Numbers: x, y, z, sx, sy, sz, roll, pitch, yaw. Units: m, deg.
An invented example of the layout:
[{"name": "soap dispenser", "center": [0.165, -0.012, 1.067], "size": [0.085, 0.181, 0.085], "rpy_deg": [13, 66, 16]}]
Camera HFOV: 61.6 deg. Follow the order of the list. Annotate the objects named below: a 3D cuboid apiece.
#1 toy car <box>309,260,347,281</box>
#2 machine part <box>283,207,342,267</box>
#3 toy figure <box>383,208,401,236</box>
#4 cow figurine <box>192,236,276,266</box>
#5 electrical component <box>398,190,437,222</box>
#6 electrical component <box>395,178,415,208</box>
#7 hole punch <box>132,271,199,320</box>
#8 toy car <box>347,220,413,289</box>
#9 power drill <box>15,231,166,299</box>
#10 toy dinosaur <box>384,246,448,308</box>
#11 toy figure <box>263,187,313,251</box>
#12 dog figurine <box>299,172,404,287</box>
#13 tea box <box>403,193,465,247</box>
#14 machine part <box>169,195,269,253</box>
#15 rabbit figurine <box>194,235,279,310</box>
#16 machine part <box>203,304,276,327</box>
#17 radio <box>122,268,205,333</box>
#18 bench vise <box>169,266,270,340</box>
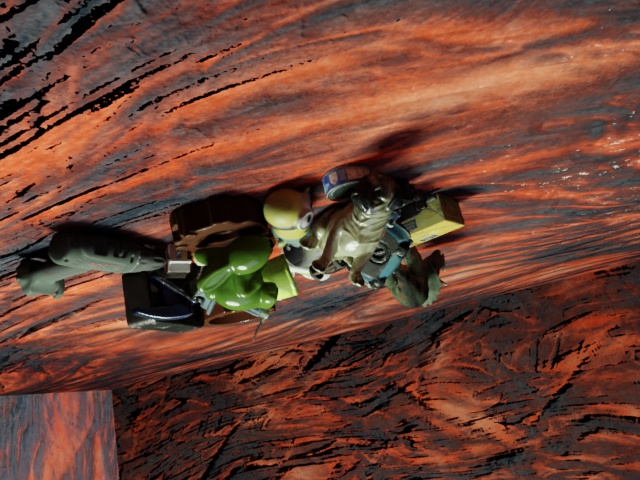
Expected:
[{"name": "toy car", "center": [0.050, 0.032, 1.193], "size": [0.089, 0.053, 0.202], "rpy_deg": [-29, -171, 36]}, {"name": "machine part", "center": [-0.002, -0.003, 1.134], "size": [0.079, 0.079, 0.243], "rpy_deg": [1, 158, -37]}, {"name": "toy figure", "center": [0.095, -0.017, 1.005], "size": [0.058, 0.064, 0.154], "rpy_deg": [9, 141, -26]}, {"name": "cow figurine", "center": [-0.175, 0.022, 1.110], "size": [0.167, 0.068, 0.098], "rpy_deg": [0, 154, -44]}, {"name": "electrical component", "center": [0.182, -0.069, 1.113], "size": [0.102, 0.045, 0.078], "rpy_deg": [-25, -173, 45]}, {"name": "electrical component", "center": [0.138, -0.083, 1.027], "size": [0.075, 0.048, 0.119], "rpy_deg": [-25, 157, 39]}, {"name": "hole punch", "center": [-0.321, 0.132, 1.106], "size": [0.116, 0.092, 0.142], "rpy_deg": [32, 157, -16]}, {"name": "toy car", "center": [0.129, 0.017, 1.110], "size": [0.103, 0.109, 0.161], "rpy_deg": [-37, 153, -57]}, {"name": "power drill", "center": [-0.436, 0.051, 1.006], "size": [0.207, 0.086, 0.232], "rpy_deg": [-13, 165, 19]}, {"name": "toy dinosaur", "center": [0.234, 0.105, 1.373], "size": [0.131, 0.192, 0.405], "rpy_deg": [-30, -179, 22]}, {"name": "toy figure", "center": [-0.057, -0.034, 0.991], "size": [0.089, 0.082, 0.180], "rpy_deg": [-12, 166, -8]}, {"name": "dog figurine", "center": [0.062, -0.042, 0.921], "size": [0.121, 0.172, 0.190], "rpy_deg": [17, 111, -29]}, {"name": "tea box", "center": [0.221, -0.037, 1.197], "size": [0.170, 0.068, 0.098], "rpy_deg": [-26, 158, 37]}, {"name": "machine part", "center": [-0.180, -0.024, 0.981], "size": [0.179, 0.056, 0.179], "rpy_deg": [-12, 164, -4]}, {"name": "rabbit figurine", "center": [-0.152, 0.045, 0.998], "size": [0.159, 0.121, 0.170], "rpy_deg": [-1, 144, -22]}, {"name": "machine part", "center": [-0.248, 0.188, 1.573], "size": [0.201, 0.087, 0.201], "rpy_deg": [-28, 157, 38]}, {"name": "radio", "center": [-0.363, 0.145, 1.270], "size": [0.073, 0.131, 0.229], "rpy_deg": [-16, 163, 17]}, {"name": "bench vise", "center": [-0.222, 0.119, 1.224], "size": [0.240, 0.129, 0.223], "rpy_deg": [28, 163, -6]}]
